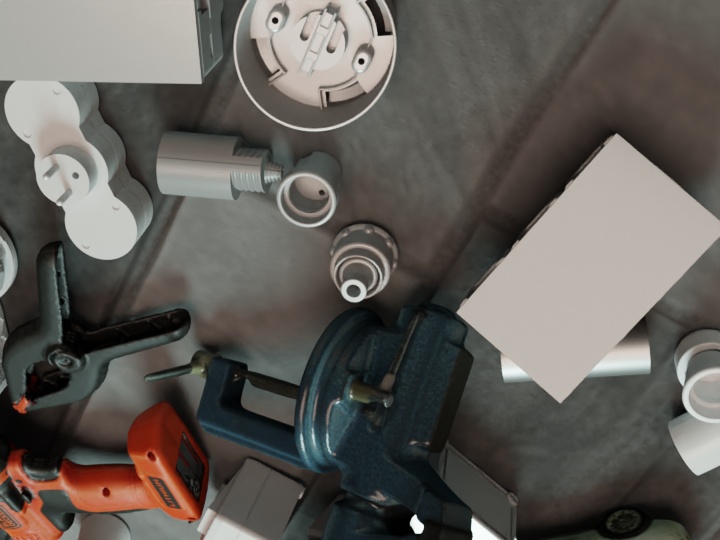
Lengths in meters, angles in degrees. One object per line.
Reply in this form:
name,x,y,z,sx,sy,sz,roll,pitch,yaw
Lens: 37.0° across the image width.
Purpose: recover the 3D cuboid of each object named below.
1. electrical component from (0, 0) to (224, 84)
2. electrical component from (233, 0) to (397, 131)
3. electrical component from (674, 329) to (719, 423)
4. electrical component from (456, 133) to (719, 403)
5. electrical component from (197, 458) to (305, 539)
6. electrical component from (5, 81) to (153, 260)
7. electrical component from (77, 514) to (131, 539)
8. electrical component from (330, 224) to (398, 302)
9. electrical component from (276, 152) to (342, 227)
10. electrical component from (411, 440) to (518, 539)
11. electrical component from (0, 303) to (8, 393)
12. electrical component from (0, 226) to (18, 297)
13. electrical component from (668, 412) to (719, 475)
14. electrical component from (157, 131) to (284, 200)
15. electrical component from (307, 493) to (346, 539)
electrical component,-0.168,-0.170,0.678,0.150,0.061,0.089,2,117,8
electrical component,-0.025,-0.143,0.668,0.099,0.064,0.099,4,117,7
electrical component,0.242,0.072,0.742,0.045,0.055,0.045,4,117,7
electrical component,0.147,-0.004,0.695,0.089,0.062,0.150,41,104,3
electrical component,-0.092,0.202,0.838,0.061,0.096,0.061,28,118,0
electrical component,-0.195,-0.068,0.729,0.052,0.073,0.138,-16,113,16
electrical component,-0.223,0.240,0.896,0.044,0.065,0.044,4,117,7
electrical component,0.000,0.000,0.739,0.048,0.062,0.048,4,117,7
electrical component,-0.032,-0.056,0.725,0.040,0.046,0.040,4,117,7
electrical component,0.076,0.190,0.825,0.096,0.061,0.061,40,116,-12
electrical component,-0.316,0.063,0.830,0.077,0.047,0.065,1,117,9
electrical component,-0.299,-0.003,0.791,0.080,0.051,0.080,4,117,7
electrical component,0.266,0.109,0.764,0.081,0.043,0.043,-33,108,22
electrical component,-0.092,-0.069,0.729,0.081,0.043,0.043,5,118,6
electrical component,0.005,0.283,0.850,0.060,0.105,0.186,0,122,44
